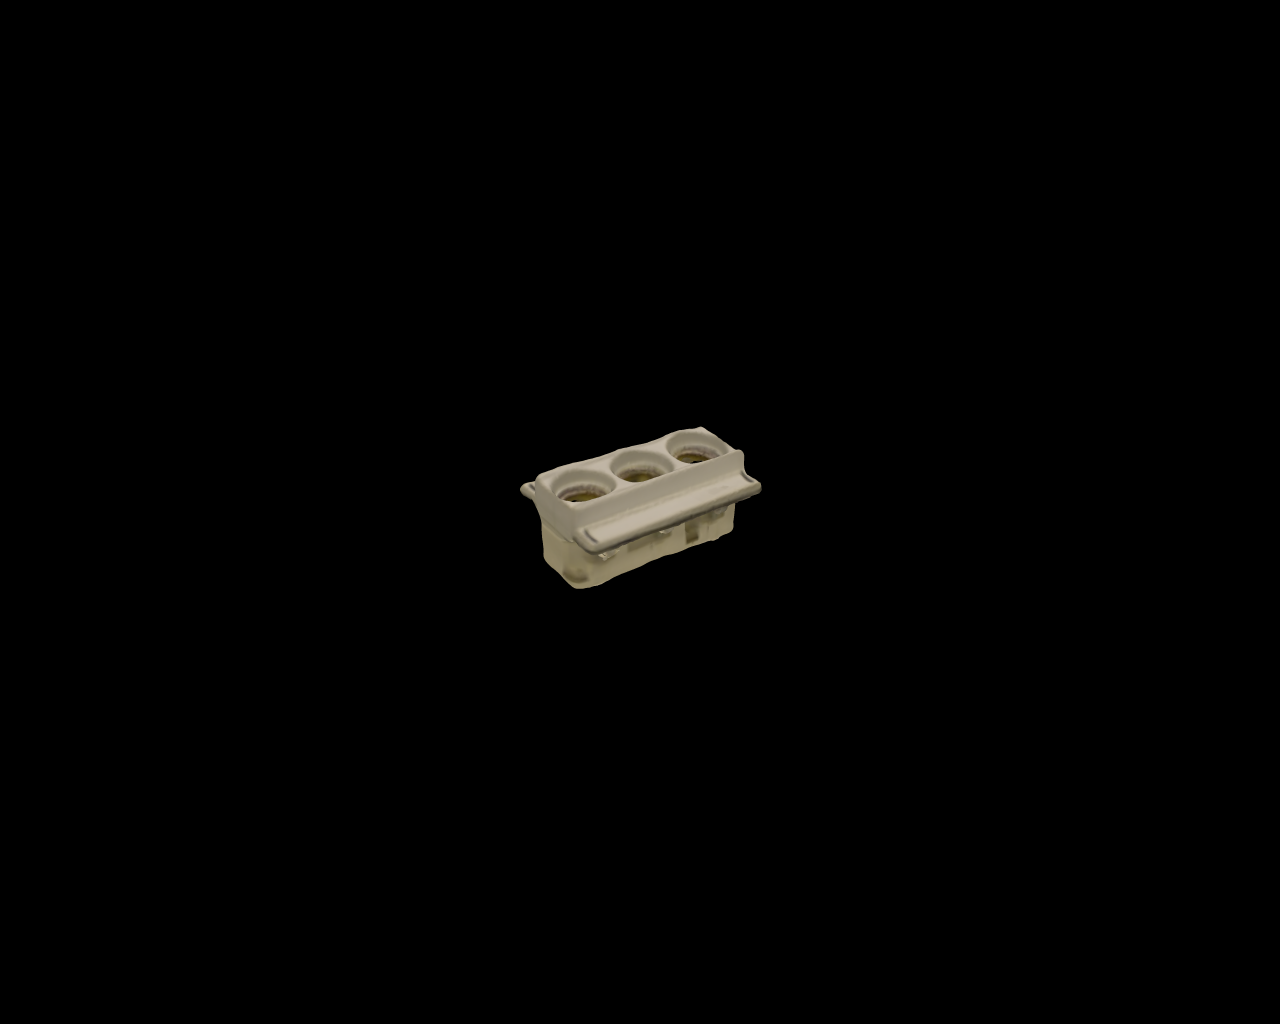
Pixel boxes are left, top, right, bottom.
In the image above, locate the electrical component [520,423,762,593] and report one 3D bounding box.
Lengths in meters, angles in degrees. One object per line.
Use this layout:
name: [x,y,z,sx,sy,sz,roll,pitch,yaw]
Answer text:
electrical component: [0.001,-0.003,0.650,0.121,0.063,0.079,-20,36,-29]
